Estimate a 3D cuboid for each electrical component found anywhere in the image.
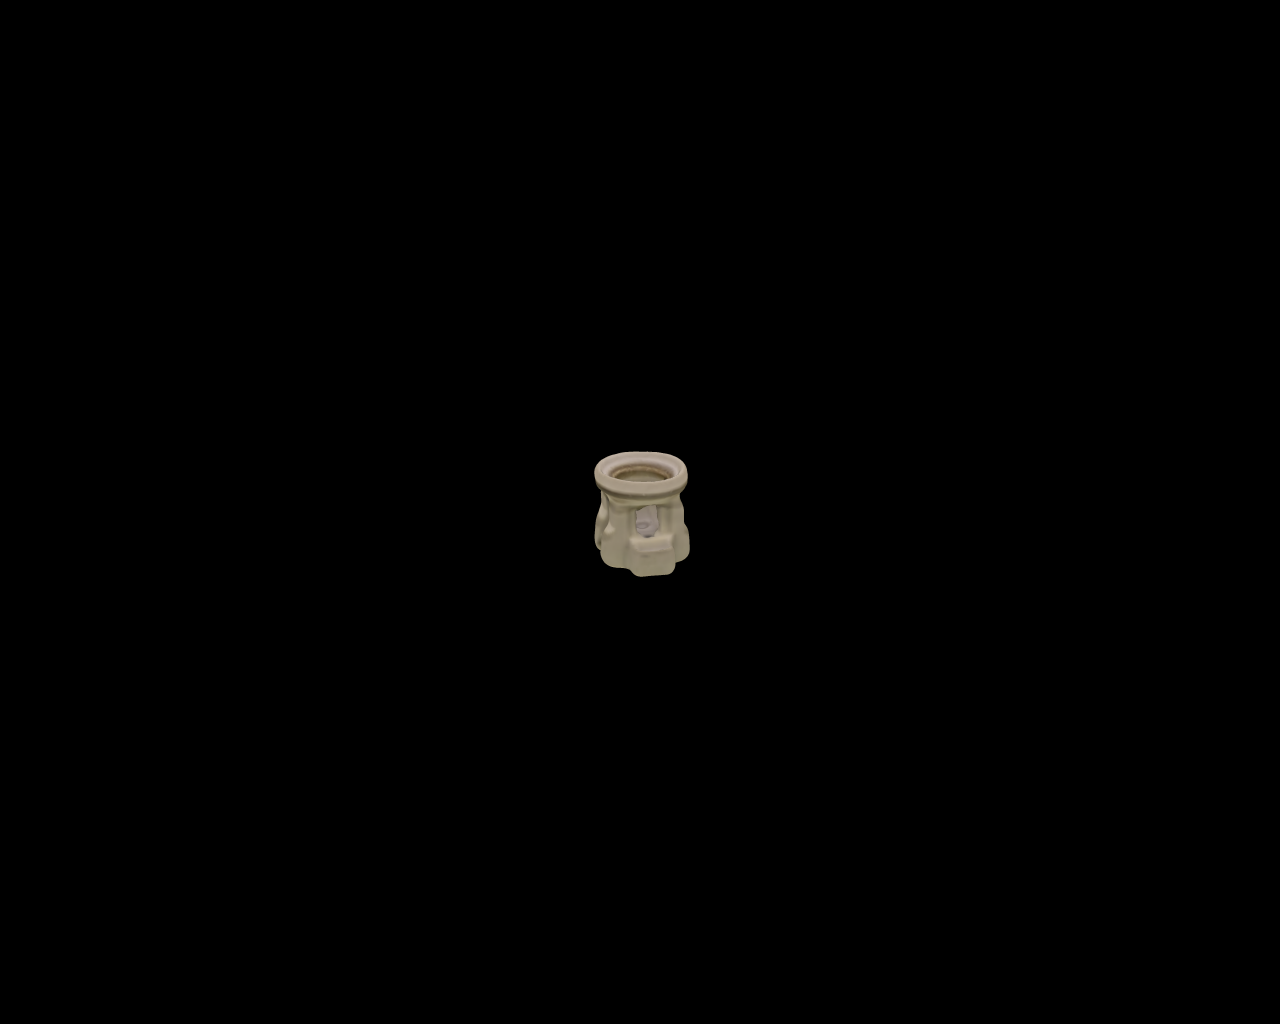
[{"bbox_3d":[0.001,-0.003,0.650,0.058,0.056,0.078,-5,25,-10],"label":"electrical component"}]
